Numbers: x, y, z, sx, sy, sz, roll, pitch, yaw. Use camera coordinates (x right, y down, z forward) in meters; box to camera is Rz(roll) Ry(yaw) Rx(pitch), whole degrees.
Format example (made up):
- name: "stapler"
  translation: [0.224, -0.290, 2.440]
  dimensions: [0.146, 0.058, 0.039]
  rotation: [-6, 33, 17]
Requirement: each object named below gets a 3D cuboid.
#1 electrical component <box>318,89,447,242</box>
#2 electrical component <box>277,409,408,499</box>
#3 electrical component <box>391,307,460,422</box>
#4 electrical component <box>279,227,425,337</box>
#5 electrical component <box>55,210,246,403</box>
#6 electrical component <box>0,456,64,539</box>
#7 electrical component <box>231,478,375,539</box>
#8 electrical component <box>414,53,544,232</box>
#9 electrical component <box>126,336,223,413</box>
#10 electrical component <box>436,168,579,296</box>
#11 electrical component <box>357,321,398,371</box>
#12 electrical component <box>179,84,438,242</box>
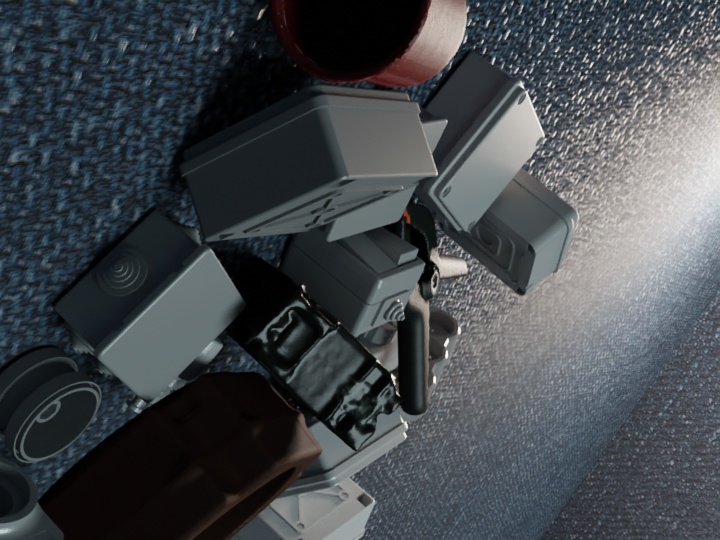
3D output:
- name: "electrical component"
  translation: [0.003, -0.075, 0.739]
  dimensions: [0.100, 0.048, 0.099]
  rotation: [-19, 142, -52]
- name: "electrical component"
  translation: [-0.034, 0.149, 0.940]
  dimensions: [0.109, 0.056, 0.109]
  rotation: [-22, -178, 44]
- name: "electrical component"
  translation: [0.051, 0.102, 1.046]
  dimensions: [0.138, 0.052, 0.073]
  rotation: [-55, 165, -53]
- name: "electrical component"
  translation: [0.000, 0.000, 0.785]
  dimensions: [0.062, 0.096, 0.061]
  rotation: [-20, 142, -52]
- name: "electrical component"
  translation: [-0.125, 0.022, 0.649]
  dimensions: [0.099, 0.048, 0.099]
  rotation: [-46, 157, -12]
- name: "electrical component"
  translation: [-0.246, 0.151, 0.567]
  dimensions: [0.150, 0.089, 0.061]
  rotation: [-13, 137, -56]
- name: "electrical component"
  translation: [-0.062, 0.219, 0.985]
  dimensions: [0.109, 0.109, 0.056]
  rotation: [-25, 144, -46]
- name: "electrical component"
  translation: [0.086, -0.098, 0.848]
  dimensions: [0.108, 0.056, 0.109]
  rotation: [-51, 157, 0]
- name: "electrical component"
  translation: [-0.126, 0.062, 0.717]
  dimensions: [0.078, 0.040, 0.040]
  rotation: [-50, 157, -1]
- name: "electrical component"
  translation: [0.126, -0.044, 0.933]
  dimensions: [0.057, 0.113, 0.078]
  rotation: [-37, 154, -24]
- name: "electrical component"
  translation: [0.012, 0.054, 0.953]
  dimensions: [0.066, 0.047, 0.076]
  rotation: [-20, 143, -51]
- name: "electrical component"
  translation: [-0.029, -0.061, 0.630]
  dimensions: [0.109, 0.056, 0.109]
  rotation: [-21, 174, 33]
